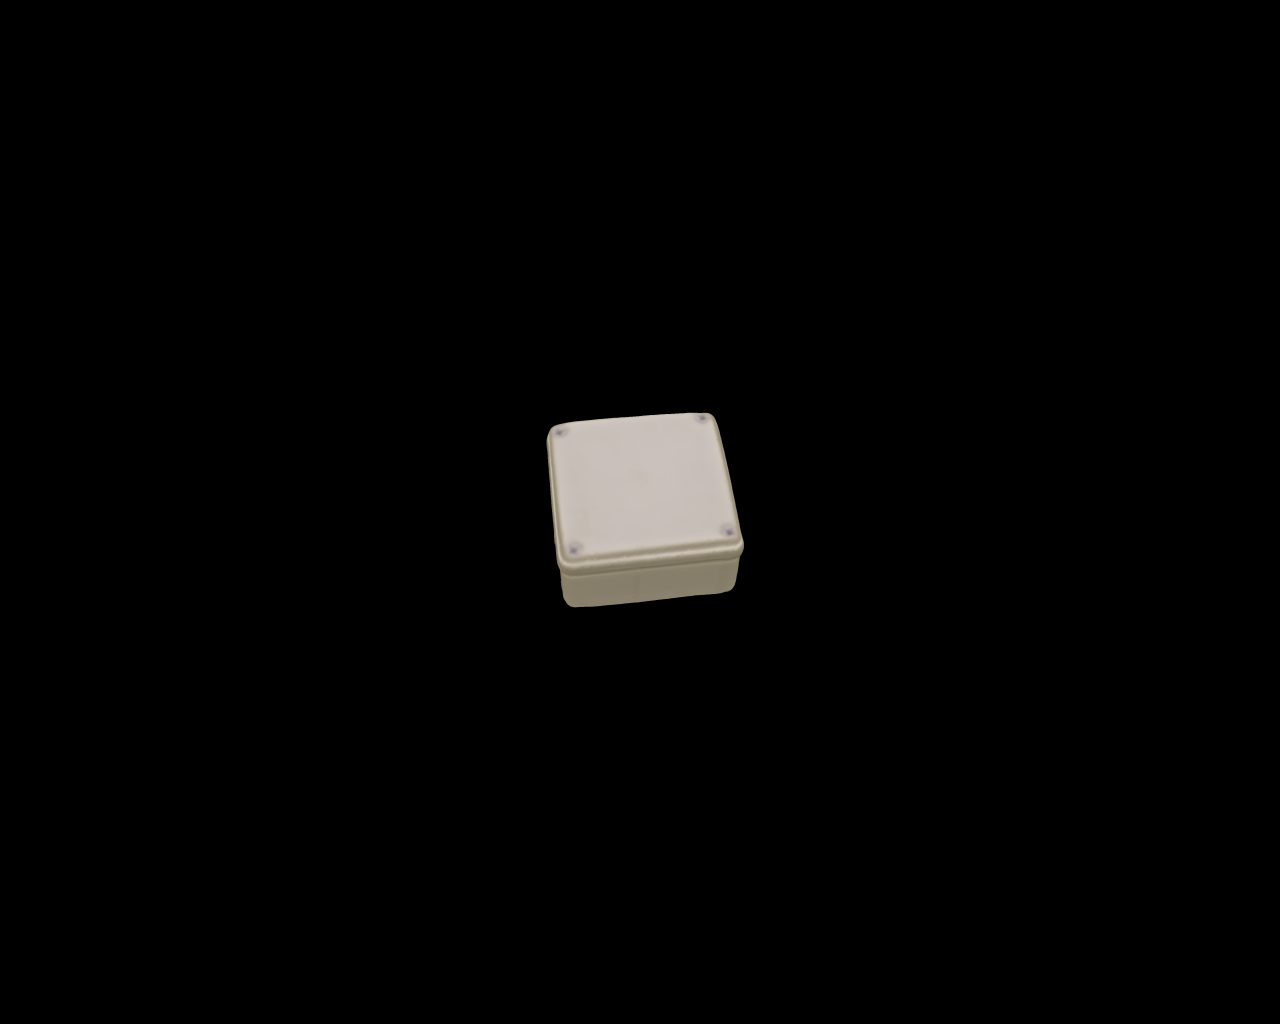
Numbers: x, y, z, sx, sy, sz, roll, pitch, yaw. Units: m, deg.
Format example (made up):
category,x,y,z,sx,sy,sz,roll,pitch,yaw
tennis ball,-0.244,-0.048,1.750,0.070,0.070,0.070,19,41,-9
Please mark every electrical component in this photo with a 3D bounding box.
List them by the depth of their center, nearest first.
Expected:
category,x,y,z,sx,sy,sz,roll,pitch,yaw
electrical component,0.001,-0.003,0.650,0.109,0.109,0.056,-5,-37,-4
